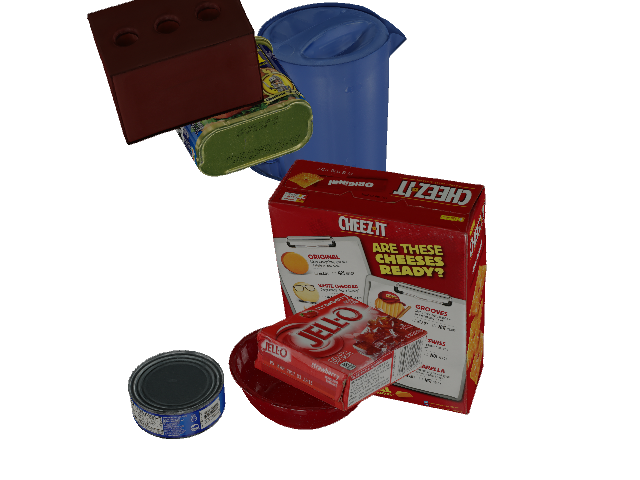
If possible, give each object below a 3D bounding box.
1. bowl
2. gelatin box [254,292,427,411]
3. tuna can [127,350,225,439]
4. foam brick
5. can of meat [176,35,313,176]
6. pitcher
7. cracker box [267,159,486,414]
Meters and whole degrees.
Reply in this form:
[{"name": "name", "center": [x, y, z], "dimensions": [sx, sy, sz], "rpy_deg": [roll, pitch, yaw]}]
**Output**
[{"name": "bowl", "center": [-0.018, 0.153, 1.148], "dimensions": [0.162, 0.055, 0.162], "rpy_deg": [3, 29, -2]}, {"name": "gelatin box", "center": [0.014, 0.069, 0.682], "dimensions": [0.073, 0.030, 0.089], "rpy_deg": [23, 27, 34]}, {"name": "tuna can", "center": [-0.128, 0.139, 0.960], "dimensions": [0.086, 0.034, 0.086], "rpy_deg": [-1, 33, 0]}, {"name": "foam brick", "center": [-0.075, -0.095, 0.559], "dimensions": [0.078, 0.053, 0.051], "rpy_deg": [-19, -35, -8]}, {"name": "can of meat", "center": [-0.066, -0.103, 0.832], "dimensions": [0.102, 0.084, 0.057], "rpy_deg": [-21, -37, -16]}, {"name": "pitcher", "center": [0.000, -0.113, 1.116], "dimensions": [0.149, 0.243, 0.144], "rpy_deg": [17, 43, 25]}, {"name": "cracker box", "center": [0.054, 0.041, 0.904], "dimensions": [0.164, 0.214, 0.072], "rpy_deg": [9, 43, 18]}]
